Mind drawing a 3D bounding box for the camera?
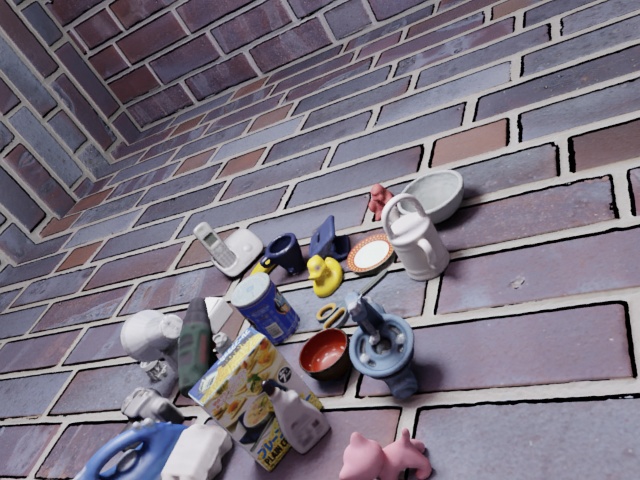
[{"bbox_3d":[-0.402,0.404,1.275,0.142,0.101,0.137,1,44,45],"label":"camera"}]

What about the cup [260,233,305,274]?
[{"bbox_3d":[-0.091,0.051,1.493,0.118,0.095,0.091,-40,31,-11],"label":"cup"}]

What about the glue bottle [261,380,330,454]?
[{"bbox_3d":[-0.053,0.302,1.012,0.078,0.173,0.037,-41,31,-13],"label":"glue bottle"}]

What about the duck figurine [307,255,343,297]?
[{"bbox_3d":[0.005,0.074,1.377,0.077,0.086,0.105,-10,37,34],"label":"duck figurine"}]

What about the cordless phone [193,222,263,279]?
[{"bbox_3d":[-0.264,0.003,1.639,0.148,0.185,0.093,-47,33,-22],"label":"cordless phone"}]

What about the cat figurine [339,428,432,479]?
[{"bbox_3d":[0.092,0.334,0.882,0.128,0.118,0.067,-31,30,4],"label":"cat figurine"}]

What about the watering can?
[{"bbox_3d":[0.189,-0.016,1.219,0.101,0.194,0.172,-46,32,-21],"label":"watering can"}]

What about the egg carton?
[{"bbox_3d":[-0.238,0.428,1.112,0.107,0.070,0.150,-13,36,32],"label":"egg carton"}]

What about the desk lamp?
[{"bbox_3d":[-0.330,0.250,1.316,0.202,0.214,0.118,-5,40,40],"label":"desk lamp"}]

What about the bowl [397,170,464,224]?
[{"bbox_3d":[0.273,-0.090,1.365,0.167,0.075,0.167,-24,31,16],"label":"bowl"}]

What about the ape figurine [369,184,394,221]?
[{"bbox_3d":[0.159,-0.105,1.481,0.076,0.092,0.077,-45,32,-19],"label":"ape figurine"}]

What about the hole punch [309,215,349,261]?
[{"bbox_3d":[0.013,0.005,1.462,0.101,0.091,0.108,-25,31,15],"label":"hole punch"}]

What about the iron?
[{"bbox_3d":[-0.383,0.443,1.159,0.259,0.142,0.118,-44,31,-17],"label":"iron"}]

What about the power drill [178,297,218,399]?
[{"bbox_3d":[-0.225,0.258,1.208,0.075,0.209,0.229,-25,31,15],"label":"power drill"}]

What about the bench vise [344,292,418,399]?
[{"bbox_3d":[0.085,0.162,1.036,0.121,0.220,0.206,-38,30,-8],"label":"bench vise"}]
